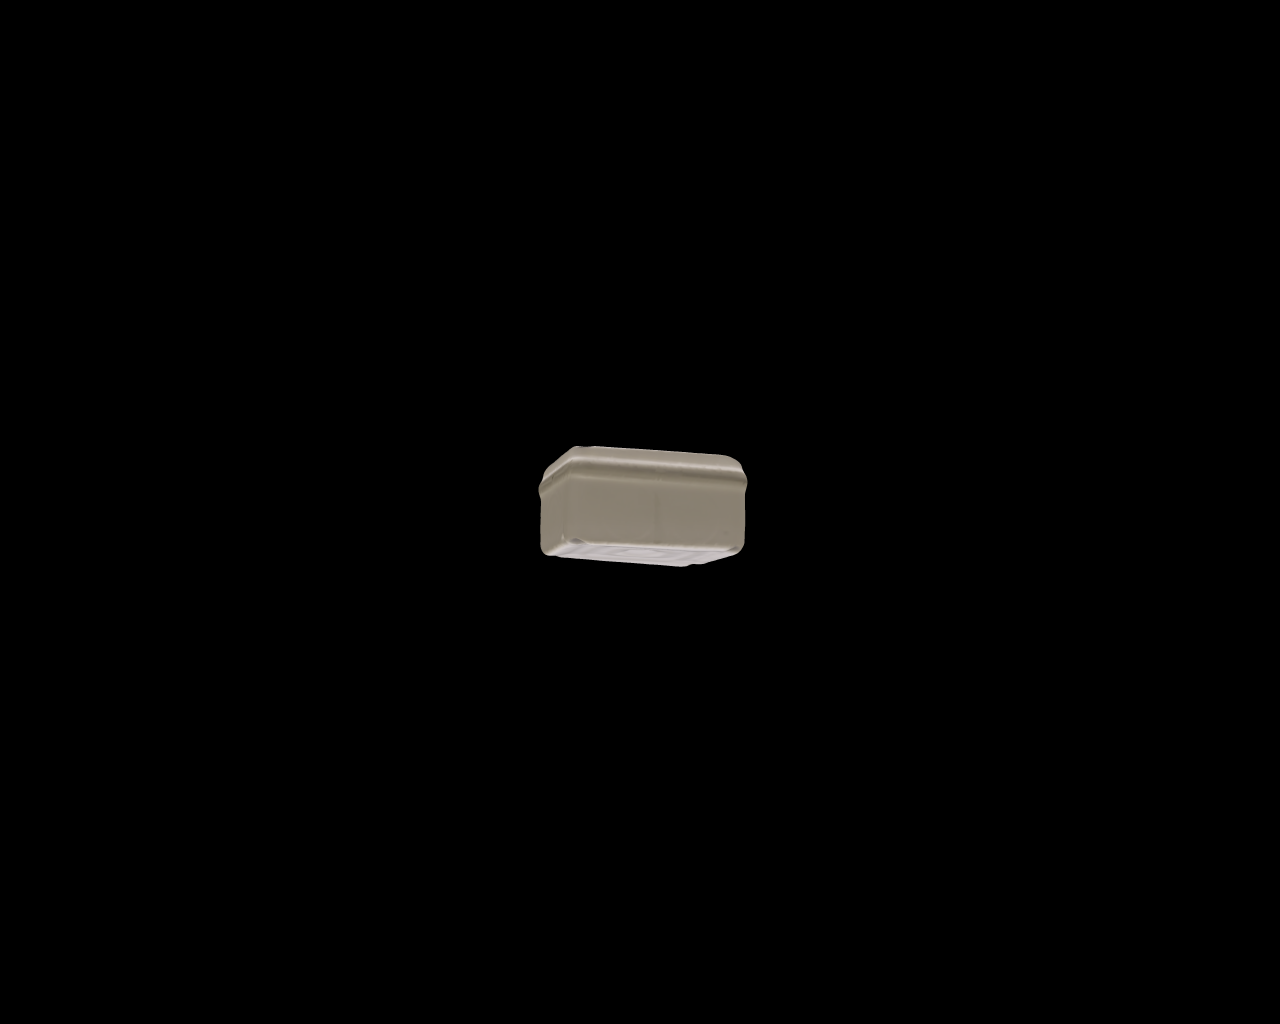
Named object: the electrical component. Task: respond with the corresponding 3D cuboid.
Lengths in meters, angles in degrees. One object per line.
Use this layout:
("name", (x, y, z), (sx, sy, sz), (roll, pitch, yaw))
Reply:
("electrical component", (0.001, -0.003, 0.650), (0.113, 0.057, 0.078), (4, -11, -20))
